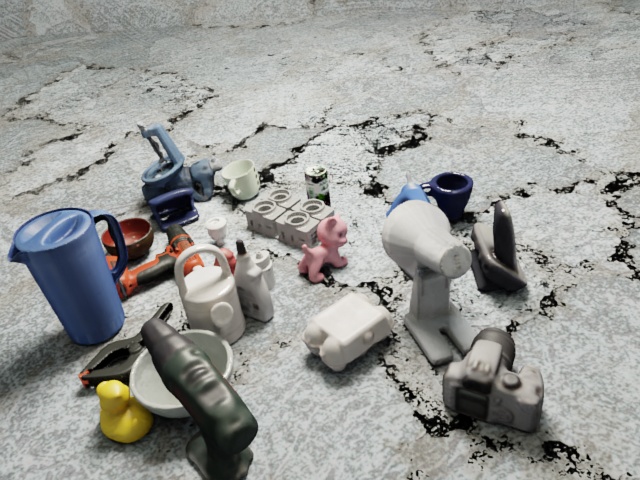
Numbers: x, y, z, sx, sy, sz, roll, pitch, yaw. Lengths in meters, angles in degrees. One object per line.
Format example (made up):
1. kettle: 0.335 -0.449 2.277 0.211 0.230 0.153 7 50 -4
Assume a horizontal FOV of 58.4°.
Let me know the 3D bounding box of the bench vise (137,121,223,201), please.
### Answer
1. bench vise: -0.356 -0.203 1.419 0.207 0.220 0.121 -17 37 -12

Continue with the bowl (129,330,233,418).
1. bowl: -0.216 0.229 0.930 0.167 0.075 0.167 -5 36 4

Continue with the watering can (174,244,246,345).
1. watering can: -0.192 0.094 1.008 0.172 0.194 0.101 24 46 36

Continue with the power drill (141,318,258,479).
1. power drill: -0.164 0.235 0.798 0.076 0.209 0.228 -32 43 -30

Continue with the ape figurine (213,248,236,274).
1. ape figurine: -0.185 0.057 1.143 0.076 0.092 0.078 0 37 11

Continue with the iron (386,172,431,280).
1. iron: 0.205 -0.021 1.140 0.118 0.142 0.258 -10 36 -3

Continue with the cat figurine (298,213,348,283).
1. cat figurine: 0.011 0.004 1.160 0.128 0.118 0.067 -33 43 -30

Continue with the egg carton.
1. egg carton: 0.050 0.156 0.986 0.151 0.069 0.107 -31 42 -29

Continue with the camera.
1. camera: 0.270 0.196 0.868 0.142 0.101 0.137 11 40 24

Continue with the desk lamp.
1. desk lamp: 0.194 0.061 0.969 0.118 0.214 0.202 -16 37 -12

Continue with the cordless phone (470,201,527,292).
1. cordless phone: 0.332 -0.008 1.063 0.094 0.185 0.147 -8 36 0

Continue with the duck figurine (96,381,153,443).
1. duck figurine: -0.312 0.260 0.894 0.104 0.086 0.078 24 46 35

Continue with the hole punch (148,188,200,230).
1. hole punch: -0.357 -0.090 1.374 0.109 0.091 0.100 -23 39 -20

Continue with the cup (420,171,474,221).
1. cup: 0.276 -0.089 1.260 0.117 0.095 0.091 -3 36 6

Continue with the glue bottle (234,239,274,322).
1. glue bottle: -0.130 0.070 1.047 0.077 0.173 0.037 18 43 30
